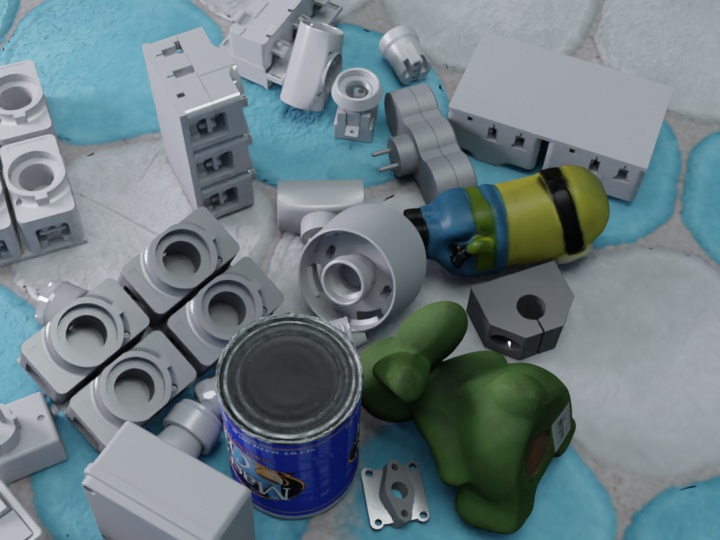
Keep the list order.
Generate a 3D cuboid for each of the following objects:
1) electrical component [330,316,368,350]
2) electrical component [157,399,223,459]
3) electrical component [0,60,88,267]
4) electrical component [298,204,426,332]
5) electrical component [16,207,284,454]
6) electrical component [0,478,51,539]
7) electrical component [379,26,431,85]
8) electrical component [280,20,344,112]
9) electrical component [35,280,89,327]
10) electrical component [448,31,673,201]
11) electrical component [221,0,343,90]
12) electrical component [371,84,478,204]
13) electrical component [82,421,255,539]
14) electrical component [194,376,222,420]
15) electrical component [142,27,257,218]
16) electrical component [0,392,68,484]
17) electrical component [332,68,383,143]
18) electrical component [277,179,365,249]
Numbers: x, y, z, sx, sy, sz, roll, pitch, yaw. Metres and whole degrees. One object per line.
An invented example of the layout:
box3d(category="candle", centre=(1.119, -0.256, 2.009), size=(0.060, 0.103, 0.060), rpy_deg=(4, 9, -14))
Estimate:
box3d(category="electrical component", centre=(-0.034, 0.066, 0.874), size=(0.081, 0.043, 0.043), rpy_deg=(-16, 58, -1))
box3d(category="electrical component", centre=(-0.138, 0.134, 0.834), size=(0.045, 0.045, 0.055), rpy_deg=(26, 59, 15))
box3d(category="electrical component", centre=(-0.324, -0.099, 0.971), size=(0.105, 0.060, 0.186), rpy_deg=(-17, 59, -12))
box3d(category="electrical component", centre=(0.000, 0.000, 0.898), size=(0.099, 0.099, 0.064), rpy_deg=(28, 28, 15))
box3d(category="electrical component", centre=(-0.164, 0.046, 0.859), size=(0.186, 0.060, 0.105), rpy_deg=(-42, 90, -25))
box3d(category="electrical component", centre=(-0.277, 0.206, 0.772), size=(0.096, 0.061, 0.062), rpy_deg=(-38, 65, -23))
box3d(category="electrical component", centre=(0.046, -0.213, 1.071), size=(0.040, 0.040, 0.046), rpy_deg=(-20, 66, -14))
box3d(category="electrical component", centre=(-0.040, -0.200, 1.043), size=(0.044, 0.077, 0.079), rpy_deg=(22, 22, 11))
box3d(category="electrical component", centre=(-0.235, 0.037, 0.895), size=(0.062, 0.043, 0.043), rpy_deg=(21, 59, 10))
box3d(category="electrical component", centre=(0.186, -0.143, 1.016), size=(0.186, 0.060, 0.105), rpy_deg=(19, 58, 11))
box3d(category="electrical component", centre=(-0.081, -0.249, 1.075), size=(0.079, 0.063, 0.121), rpy_deg=(25, 60, 14))
box3d(category="electrical component", centre=(0.048, -0.109, 0.994), size=(0.074, 0.052, 0.138), rpy_deg=(-16, 59, -12))
box3d(category="electrical component", centre=(-0.134, 0.174, 0.769), size=(0.109, 0.108, 0.056), rpy_deg=(26, 57, 15))
box3d(category="electrical component", centre=(-0.101, 0.097, 0.865), size=(0.061, 0.035, 0.035), rpy_deg=(-19, 59, -17))
box3d(category="electrical component", centre=(-0.135, -0.125, 0.940), size=(0.062, 0.150, 0.089), rpy_deg=(-22, 60, -14))
box3d(category="electrical component", centre=(-0.276, 0.125, 0.816), size=(0.083, 0.075, 0.047), rpy_deg=(-21, 60, -15))
box3d(category="electrical component", centre=(-0.003, -0.158, 1.022), size=(0.048, 0.055, 0.066), rpy_deg=(9, 57, 4))
box3d(category="electrical component", centre=(-0.034, -0.044, 0.954), size=(0.077, 0.043, 0.079), rpy_deg=(-1, 57, -3))
